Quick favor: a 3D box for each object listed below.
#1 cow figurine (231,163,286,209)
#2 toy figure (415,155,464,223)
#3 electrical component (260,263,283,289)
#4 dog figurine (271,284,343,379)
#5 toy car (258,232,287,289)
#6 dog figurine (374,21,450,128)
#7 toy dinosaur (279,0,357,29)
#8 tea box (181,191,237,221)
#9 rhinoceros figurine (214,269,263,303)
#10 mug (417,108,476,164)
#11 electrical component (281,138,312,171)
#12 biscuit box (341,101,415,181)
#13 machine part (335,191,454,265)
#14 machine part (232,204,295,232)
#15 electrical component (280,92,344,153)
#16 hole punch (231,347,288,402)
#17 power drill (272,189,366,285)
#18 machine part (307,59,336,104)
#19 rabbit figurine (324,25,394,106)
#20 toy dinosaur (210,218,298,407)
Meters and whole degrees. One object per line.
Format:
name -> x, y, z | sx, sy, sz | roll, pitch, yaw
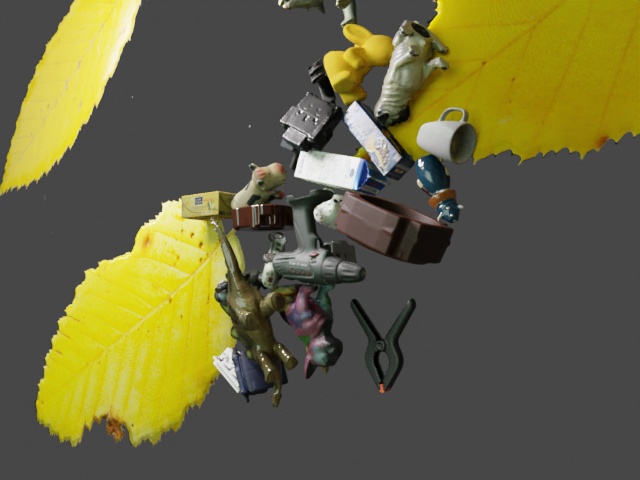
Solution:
cow figurine -> -0.159, -0.132, 1.404 | 0.195, 0.127, 0.085 | -39, 66, 33
toy figure -> 0.248, -0.103, 1.110 | 0.064, 0.058, 0.154 | -34, 69, 38
electrical component -> -0.129, 0.085, 1.424 | 0.094, 0.021, 0.063 | -47, 58, 26
dog figurine -> -0.031, 0.212, 1.278 | 0.192, 0.108, 0.219 | -7, 84, 38
toy car -> -0.114, 0.047, 1.335 | 0.202, 0.056, 0.073 | -86, 11, -64
dog figurine -> 0.176, -0.362, 1.179 | 0.190, 0.121, 0.172 | -50, 22, 44
toy dinosaur -> 0.093, -0.648, 1.262 | 0.405, 0.131, 0.192 | -30, 68, 27
tea box -> -0.311, -0.095, 1.544 | 0.170, 0.098, 0.068 | -4, 85, 38
rhinoceros figurine -> -0.224, 0.125, 1.440 | 0.190, 0.112, 0.073 | -26, 106, 43
mug -> 0.255, -0.217, 1.101 | 0.107, 0.081, 0.109 | 22, 106, 47
electrical component -> -0.057, -0.239, 1.366 | 0.048, 0.075, 0.119 | 30, 107, 36
biscuit box -> 0.128, -0.227, 1.217 | 0.059, 0.062, 0.203 | -47, 59, 25
machine part -> 0.147, -0.024, 1.090 | 0.202, 0.201, 0.087 | 27, 104, 38
machine part -> -0.132, -0.051, 1.349 | 0.180, 0.179, 0.056 | -5, 85, 39
electrical component -> -0.024, -0.273, 1.271 | 0.115, 0.058, 0.134 | 31, 78, 29
hole punch -> -0.152, 0.329, 1.364 | 0.092, 0.115, 0.142 | -25, 70, 27
power drill -> -0.002, -0.004, 1.181 | 0.232, 0.086, 0.207 | -7, 87, 34
machine part -> 0.008, -0.374, 1.288 | 0.039, 0.138, 0.084 | -12, 75, 13
rabbit figurine -> 0.102, -0.415, 1.246 | 0.173, 0.121, 0.162 | -23, 61, 21
toy dinosaur -> -0.167, 0.171, 1.265 | 0.199, 0.105, 0.470 | 0, 105, 58
